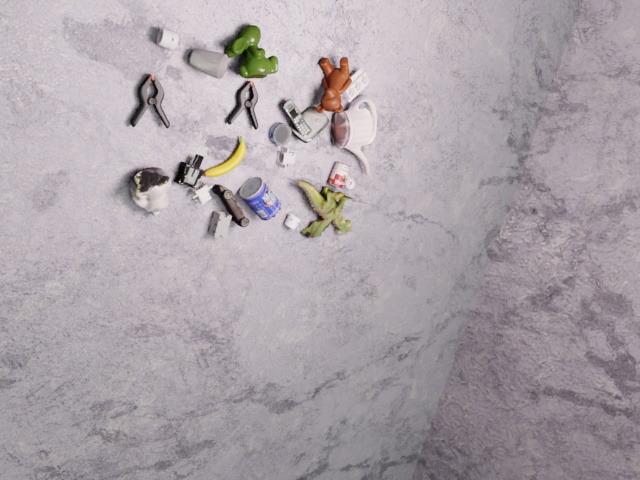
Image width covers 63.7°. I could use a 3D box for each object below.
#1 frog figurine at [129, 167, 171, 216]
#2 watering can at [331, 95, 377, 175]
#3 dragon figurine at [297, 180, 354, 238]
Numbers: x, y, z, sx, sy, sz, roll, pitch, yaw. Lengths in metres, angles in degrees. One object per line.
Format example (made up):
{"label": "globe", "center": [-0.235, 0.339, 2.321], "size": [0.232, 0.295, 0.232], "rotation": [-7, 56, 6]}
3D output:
{"label": "frog figurine", "center": [-0.545, -0.159, 1.679], "size": [0.123, 0.139, 0.156], "rotation": [35, -22, 9]}
{"label": "watering can", "center": [0.150, -0.426, 2.156], "size": [0.226, 0.342, 0.105], "rotation": [-15, 26, -35]}
{"label": "dragon figurine", "center": [0.007, -0.109, 2.173], "size": [0.408, 0.240, 0.124], "rotation": [13, 17, -43]}
